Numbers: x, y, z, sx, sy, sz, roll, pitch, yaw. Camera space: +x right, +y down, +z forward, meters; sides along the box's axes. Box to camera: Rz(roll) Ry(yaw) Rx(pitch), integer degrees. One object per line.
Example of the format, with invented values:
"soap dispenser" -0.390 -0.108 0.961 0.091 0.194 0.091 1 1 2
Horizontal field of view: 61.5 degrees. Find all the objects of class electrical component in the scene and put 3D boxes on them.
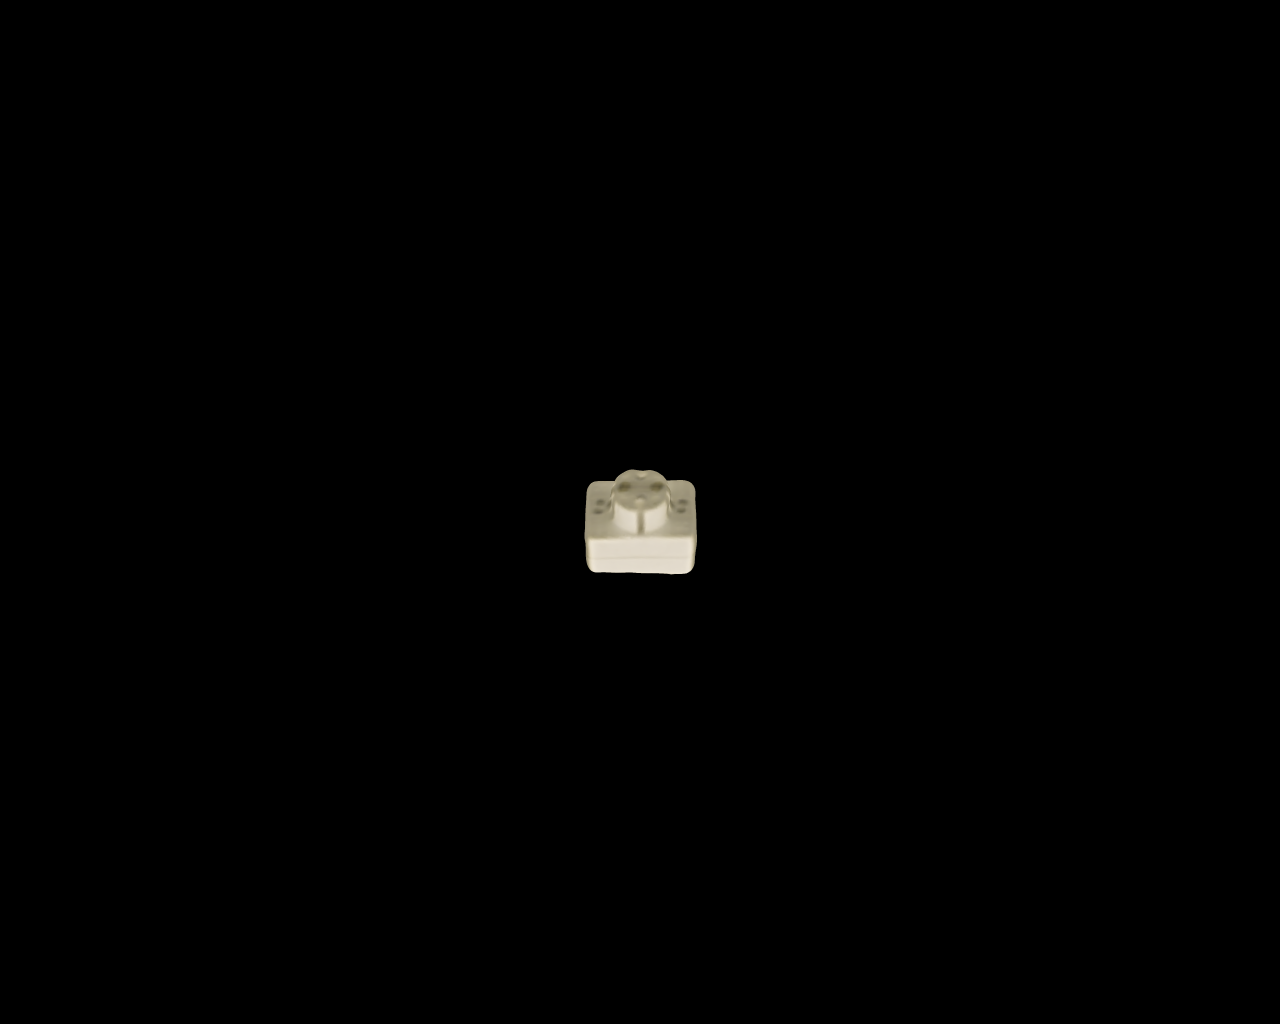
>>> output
"electrical component" 0.001 -0.003 0.650 0.066 0.047 0.076 0 -39 0
